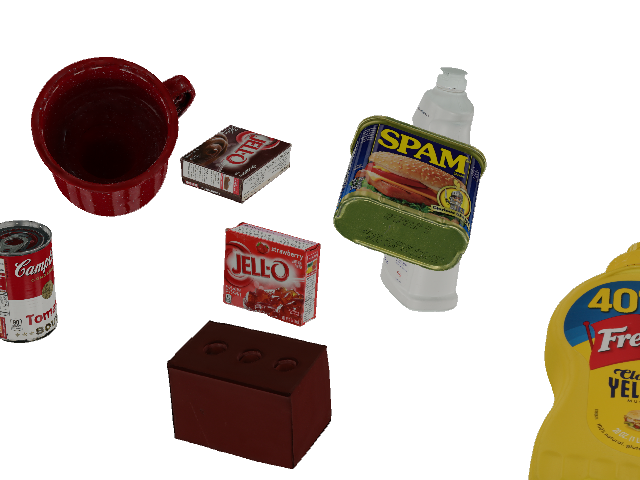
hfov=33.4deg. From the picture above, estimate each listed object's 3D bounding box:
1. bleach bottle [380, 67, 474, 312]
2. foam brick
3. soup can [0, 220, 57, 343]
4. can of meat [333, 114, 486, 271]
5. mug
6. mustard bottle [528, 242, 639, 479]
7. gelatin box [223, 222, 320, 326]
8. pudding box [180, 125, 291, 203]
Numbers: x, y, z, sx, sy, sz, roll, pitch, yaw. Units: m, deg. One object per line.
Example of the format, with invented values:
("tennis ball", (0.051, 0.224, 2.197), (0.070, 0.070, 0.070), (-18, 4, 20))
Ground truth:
("bleach bottle", (0.123, -0.057, 1.140), (0.068, 0.251, 0.103), (0, 23, -22))
("foam brick", (-0.039, 0.086, 0.600), (0.078, 0.051, 0.052), (10, 27, 21))
("soup can", (-0.295, 0.041, 1.044), (0.068, 0.102, 0.068), (2, 28, -1))
("can of meat", (0.065, -0.034, 0.785), (0.102, 0.084, 0.057), (19, -40, -3))
("mug", (-0.135, -0.072, 0.724), (0.117, 0.093, 0.081), (-40, -6, -16))
("mustard bottle", (0.162, 0.068, 0.544), (0.096, 0.058, 0.191), (7, 41, 13))
("gelatin box", (-0.046, 0.030, 0.964), (0.089, 0.073, 0.030), (15, 23, 28))
("pudding box", (-0.101, -0.094, 1.287), (0.090, 0.039, 0.113), (18, 38, 24))
